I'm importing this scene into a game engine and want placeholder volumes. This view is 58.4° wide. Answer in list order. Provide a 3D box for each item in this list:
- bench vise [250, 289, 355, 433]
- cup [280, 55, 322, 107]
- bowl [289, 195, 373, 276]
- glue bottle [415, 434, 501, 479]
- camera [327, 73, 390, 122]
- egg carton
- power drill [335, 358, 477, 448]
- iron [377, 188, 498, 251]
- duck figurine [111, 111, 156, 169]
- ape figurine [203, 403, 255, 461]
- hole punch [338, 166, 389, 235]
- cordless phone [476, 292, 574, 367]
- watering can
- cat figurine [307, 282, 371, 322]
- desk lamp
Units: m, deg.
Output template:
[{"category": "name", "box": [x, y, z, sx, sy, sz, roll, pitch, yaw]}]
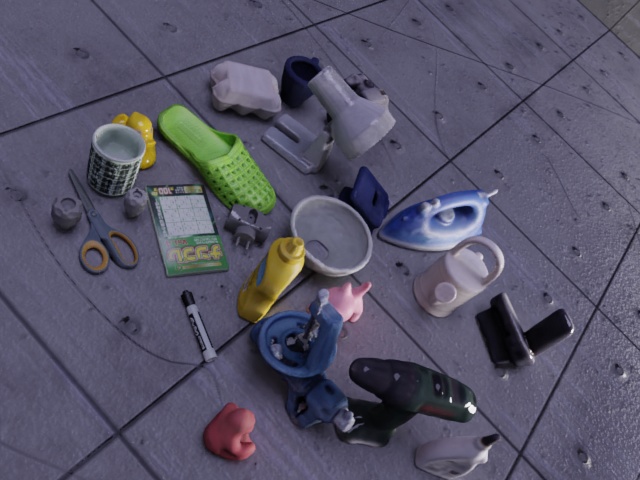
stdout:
[{"category": "bench vise", "box": [0.001, 0.170, 0.847, 0.207, 0.219, 0.122, 42, 48, 2]}, {"category": "cup", "box": [-0.044, -0.348, 1.262, 0.092, 0.094, 0.118, 34, 48, -5]}, {"category": "bowl", "box": [0.010, 0.004, 1.064, 0.168, 0.074, 0.167, 15, 53, -20]}, {"category": "glue bottle", "box": [0.224, 0.331, 0.895, 0.078, 0.173, 0.037, 26, 49, -11]}, {"category": "camera", "box": [0.079, -0.308, 1.301, 0.137, 0.100, 0.143, -20, 70, -38]}, {"category": "egg carton", "box": [-0.154, -0.310, 1.190, 0.151, 0.069, 0.107, 4, 57, -27]}, {"category": "power drill", "box": [0.107, 0.246, 0.863, 0.230, 0.208, 0.075, 14, 53, -21]}, {"category": "iron", "box": [0.253, -0.056, 1.200, 0.259, 0.141, 0.118, -10, 64, -34]}, {"category": "duck figurine", "box": [-0.322, -0.187, 0.998, 0.078, 0.086, 0.104, -27, 74, -39]}, {"category": "ape figurine", "box": [-0.118, 0.263, 0.800, 0.076, 0.092, 0.077, 6, 56, -26]}, {"category": "hole punch", "box": [0.096, -0.080, 1.159, 0.101, 0.091, 0.109, 28, 49, -10]}, {"category": "cordless phone", "box": [0.406, 0.156, 1.111, 0.094, 0.184, 0.147, -2, 60, -31]}, {"category": "watering can", "box": [0.268, 0.068, 1.087, 0.101, 0.193, 0.173, 31, 49, -7]}, {"category": "cat figurine", "box": [0.038, 0.106, 0.980, 0.128, 0.117, 0.067, -24, 72, -39]}, {"category": "desk lamp", "box": [0.018, -0.226, 1.133, 0.203, 0.213, 0.118, 37, 48, -2]}]
